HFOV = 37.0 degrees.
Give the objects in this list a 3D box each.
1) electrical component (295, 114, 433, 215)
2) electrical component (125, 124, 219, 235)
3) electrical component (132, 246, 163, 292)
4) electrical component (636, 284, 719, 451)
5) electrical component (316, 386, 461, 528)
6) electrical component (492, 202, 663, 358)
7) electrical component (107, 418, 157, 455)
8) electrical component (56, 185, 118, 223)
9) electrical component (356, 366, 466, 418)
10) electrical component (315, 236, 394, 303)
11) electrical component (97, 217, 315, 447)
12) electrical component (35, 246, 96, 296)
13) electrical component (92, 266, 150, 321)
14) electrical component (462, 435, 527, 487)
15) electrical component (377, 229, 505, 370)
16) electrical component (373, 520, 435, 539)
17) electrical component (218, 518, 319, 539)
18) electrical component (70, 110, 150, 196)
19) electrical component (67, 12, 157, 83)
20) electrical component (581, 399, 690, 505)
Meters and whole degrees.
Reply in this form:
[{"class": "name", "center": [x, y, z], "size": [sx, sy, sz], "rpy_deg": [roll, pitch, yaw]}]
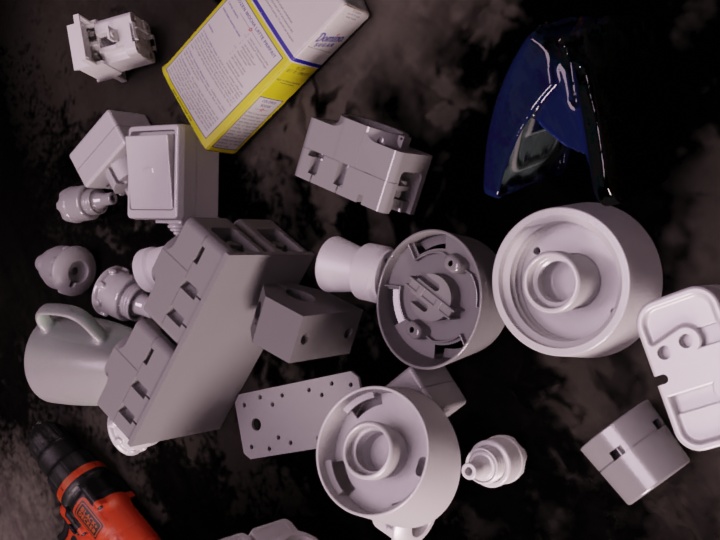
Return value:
[{"class": "electrical component", "center": [0.004, -0.084, 0.821], "size": [0.089, 0.050, 0.055], "rpy_deg": [26, 106, 32]}, {"class": "electrical component", "center": [-0.164, -0.077, 0.930], "size": [0.062, 0.061, 0.096], "rpy_deg": [3, 92, 35]}, {"class": "electrical component", "center": [-0.171, -0.004, 0.950], "size": [0.046, 0.040, 0.040], "rpy_deg": [-14, 83, 28]}, {"class": "electrical component", "center": [0.218, 0.059, 0.670], "size": [0.054, 0.059, 0.095], "rpy_deg": [-24, 77, 33]}, {"class": "electrical component", "center": [0.020, 0.131, 0.761], "size": [0.099, 0.064, 0.099], "rpy_deg": [-8, 73, 29]}, {"class": "electrical component", "center": [0.140, 0.007, 0.722], "size": [0.108, 0.060, 0.108], "rpy_deg": [1, 91, 35]}, {"class": "electrical component", "center": [-0.192, 0.136, 0.965], "size": [0.062, 0.048, 0.048], "rpy_deg": [-23, 78, 25]}, {"class": "electrical component", "center": [-0.253, -0.064, 1.009], "size": [0.061, 0.035, 0.035], "rpy_deg": [-6, 88, 32]}, {"class": "electrical component", "center": [0.041, 0.123, 0.801], "size": [0.083, 0.047, 0.075], "rpy_deg": [-42, 69, 28]}, {"class": "electrical component", "center": [0.000, 0.000, 0.828], "size": [0.055, 0.045, 0.045], "rpy_deg": [12, 98, 34]}, {"class": "electrical component", "center": [-0.130, 0.047, 0.882], "size": [0.060, 0.105, 0.186], "rpy_deg": [40, 112, 27]}, {"class": "electrical component", "center": [-0.287, -0.002, 1.028], "size": [0.062, 0.048, 0.048], "rpy_deg": [11, 97, 41]}, {"class": "electrical component", "center": [-0.208, 0.026, 0.973], "size": [0.062, 0.048, 0.048], "rpy_deg": [21, 103, 26]}, {"class": "electrical component", "center": [0.091, 0.136, 0.758], "size": [0.035, 0.061, 0.035], "rpy_deg": [1, 92, 35]}, {"class": "electrical component", "center": [0.058, 0.020, 0.777], "size": [0.099, 0.064, 0.099], "rpy_deg": [1, 91, 35]}, {"class": "electrical component", "center": [0.024, 0.177, 0.816], "size": [0.062, 0.048, 0.048], "rpy_deg": [27, 106, 39]}, {"class": "electrical component", "center": [-0.040, 0.282, 0.825], "size": [0.186, 0.105, 0.060], "rpy_deg": [43, 113, 26]}, {"class": "electrical component", "center": [-0.213, -0.093, 0.972], "size": [0.066, 0.047, 0.076], "rpy_deg": [-41, 69, 28]}, {"class": "electrical component", "center": [-0.220, -0.200, 0.963], "size": [0.064, 0.081, 0.042], "rpy_deg": [-11, 84, 12]}, {"class": "electrical component", "center": [0.180, 0.120, 0.701], "size": [0.055, 0.055, 0.047], "rpy_deg": [-45, 71, 27]}]
